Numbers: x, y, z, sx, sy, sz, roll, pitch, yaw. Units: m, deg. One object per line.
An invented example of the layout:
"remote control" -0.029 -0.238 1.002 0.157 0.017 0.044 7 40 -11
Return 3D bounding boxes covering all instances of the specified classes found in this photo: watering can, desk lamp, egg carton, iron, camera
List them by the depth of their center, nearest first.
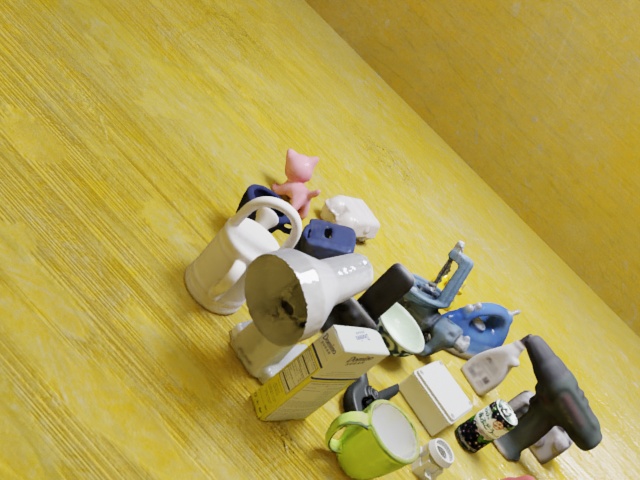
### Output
"desk lamp" -0.033 0.097 0.792 0.204 0.213 0.117 -2 51 -57
"watering can" -0.105 0.008 0.841 0.101 0.193 0.172 28 30 -31
"camera" 0.495 0.392 1.259 0.137 0.100 0.143 2 48 -55
"iron" 0.353 0.188 1.309 0.259 0.141 0.118 17 36 -44
"egg carton" 0.072 -0.047 1.331 0.151 0.069 0.107 4 46 -54

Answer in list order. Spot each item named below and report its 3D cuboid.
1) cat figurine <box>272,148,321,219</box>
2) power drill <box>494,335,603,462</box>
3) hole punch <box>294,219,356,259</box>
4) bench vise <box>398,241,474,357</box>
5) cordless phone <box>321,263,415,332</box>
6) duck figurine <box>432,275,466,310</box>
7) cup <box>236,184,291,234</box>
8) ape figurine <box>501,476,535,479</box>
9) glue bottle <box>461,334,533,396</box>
"cat figurine" -0.042 -0.129 1.231 0.067 0.117 0.127 10 42 -50
"power drill" 0.418 0.328 1.117 0.229 0.208 0.076 49 26 10
"hole punch" 0.010 0.004 1.138 0.101 0.091 0.108 37 26 -16
"bench vise" 0.252 0.119 1.172 0.207 0.219 0.122 47 25 6
"cordless phone" 0.068 0.081 0.997 0.147 0.184 0.094 47 25 7
"duck figurine" 0.331 0.116 1.450 0.078 0.086 0.104 34 27 -20
"cup" -0.104 -0.030 1.015 0.118 0.094 0.091 35 27 -20
"ape figurine" 0.327 0.430 0.963 0.076 0.092 0.078 48 26 9
"glue bottle" 0.386 0.255 1.220 0.037 0.173 0.078 11 41 -49
